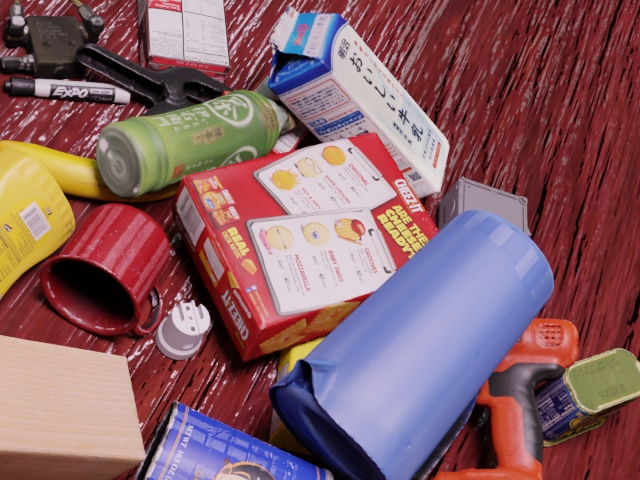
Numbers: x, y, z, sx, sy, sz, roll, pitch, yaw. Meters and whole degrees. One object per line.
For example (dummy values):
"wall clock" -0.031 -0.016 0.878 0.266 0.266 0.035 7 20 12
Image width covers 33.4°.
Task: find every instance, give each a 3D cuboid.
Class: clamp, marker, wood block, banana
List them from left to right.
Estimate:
"wood block" -0.237 0.128 0.771 0.205 0.090 0.091 19 48 -50
"marker" -0.247 -0.147 1.045 0.121 0.020 0.020 1 59 -24
"banana" -0.201 -0.064 1.005 0.197 0.037 0.070 0 36 -28
"clamp" -0.159 -0.147 1.057 0.171 0.039 0.120 -13 74 -47

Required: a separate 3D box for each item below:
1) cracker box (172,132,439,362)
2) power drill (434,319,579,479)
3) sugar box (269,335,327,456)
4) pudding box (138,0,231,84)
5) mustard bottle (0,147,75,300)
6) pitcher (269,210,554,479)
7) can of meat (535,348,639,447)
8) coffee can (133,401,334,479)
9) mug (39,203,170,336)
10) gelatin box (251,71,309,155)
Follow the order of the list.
"cracker box" -0.006 0.001 0.977 0.213 0.072 0.164 -16 64 -30
"power drill" 0.141 0.155 0.977 0.185 0.057 0.187 -1 64 17
"sugar box" 0.011 0.112 0.980 0.093 0.048 0.176 16 55 -15
"pudding box" -0.144 -0.220 1.128 0.089 0.039 0.113 6 59 -22
"mustard bottle" -0.290 0.018 0.869 0.058 0.096 0.191 21 57 33
"pitcher" 0.087 0.096 0.890 0.145 0.149 0.242 43 68 7
"can of meat" 0.258 0.152 1.045 0.101 0.084 0.057 -13 65 -31
"coffee can" -0.074 0.203 0.846 0.140 0.103 0.102 26 52 -7
"mug" -0.175 0.031 0.927 0.117 0.093 0.081 54 40 -26
"gelatin box" -0.050 -0.124 1.115 0.073 0.030 0.089 36 54 -1
